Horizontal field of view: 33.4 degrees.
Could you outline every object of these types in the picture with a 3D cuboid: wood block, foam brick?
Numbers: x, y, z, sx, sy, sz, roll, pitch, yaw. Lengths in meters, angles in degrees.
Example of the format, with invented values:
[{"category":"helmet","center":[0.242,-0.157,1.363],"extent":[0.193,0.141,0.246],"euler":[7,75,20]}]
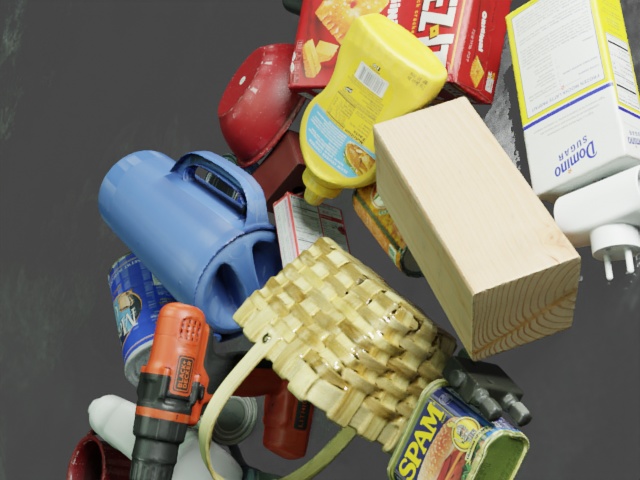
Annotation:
[{"category":"wood block","center":[0.124,-0.014,0.888],"extent":[0.090,0.090,0.206],"euler":[82,166,-47]},{"category":"foam brick","center":[-0.030,-0.071,1.160],"extent":[0.078,0.052,0.051],"euler":[-49,44,31]}]

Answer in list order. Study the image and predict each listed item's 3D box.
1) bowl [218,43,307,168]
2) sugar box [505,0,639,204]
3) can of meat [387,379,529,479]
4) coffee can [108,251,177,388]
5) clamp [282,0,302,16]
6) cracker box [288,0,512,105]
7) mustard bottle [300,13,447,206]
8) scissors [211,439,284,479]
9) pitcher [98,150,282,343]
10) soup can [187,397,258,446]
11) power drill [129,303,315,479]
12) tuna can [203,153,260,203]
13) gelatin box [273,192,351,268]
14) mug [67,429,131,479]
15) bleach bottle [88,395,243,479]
[{"category":"bowl","center":[-0.067,-0.163,1.194],"extent":[0.162,0.055,0.162],"euler":[-46,24,27]},{"category":"sugar box","center":[0.211,-0.125,0.880],"extent":[0.094,0.048,0.176],"euler":[-26,61,44]},{"category":"can of meat","center":[0.114,0.181,0.883],"extent":[0.084,0.057,0.102],"euler":[36,106,49]},{"category":"coffee can","center":[-0.190,0.092,1.263],"extent":[0.103,0.102,0.140],"euler":[-47,44,31]},{"category":"clamp","center":[0.014,-0.251,1.178],"extent":[0.120,0.039,0.171],"euler":[-39,49,36]},{"category":"cracker box","center":[0.075,-0.217,1.037],"extent":[0.214,0.072,0.164],"euler":[6,82,42]},{"category":"mustard bottle","center":[0.033,-0.105,0.983],"extent":[0.096,0.058,0.192],"euler":[42,126,14]},{"category":"scissors","center":[-0.080,0.268,1.131],"extent":[0.202,0.016,0.096],"euler":[22,96,53]},{"category":"pitcher","center":[-0.142,-0.015,1.180],"extent":[0.149,0.145,0.243],"euler":[-47,49,-7]},{"category":"soup can","center":[-0.123,0.182,1.174],"extent":[0.102,0.068,0.068],"euler":[11,86,53]},{"category":"power drill","center":[-0.094,0.167,1.044],"extent":[0.057,0.187,0.184],"euler":[0,76,51]},{"category":"tuna can","center":[-0.106,-0.059,1.267],"extent":[0.086,0.033,0.086],"euler":[-22,60,46]},{"category":"gelatin box","center":[-0.007,0.001,1.087],"extent":[0.030,0.073,0.089],"euler":[-39,49,38]},{"category":"mug","center":[-0.251,0.277,1.291],"extent":[0.093,0.081,0.117],"euler":[-51,42,27]},{"category":"bleach bottle","center":[-0.193,0.221,1.186],"extent":[0.251,0.102,0.068],"euler":[16,67,50]}]
